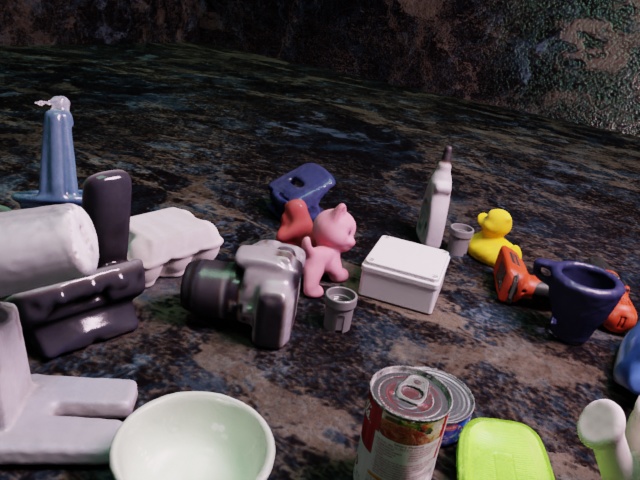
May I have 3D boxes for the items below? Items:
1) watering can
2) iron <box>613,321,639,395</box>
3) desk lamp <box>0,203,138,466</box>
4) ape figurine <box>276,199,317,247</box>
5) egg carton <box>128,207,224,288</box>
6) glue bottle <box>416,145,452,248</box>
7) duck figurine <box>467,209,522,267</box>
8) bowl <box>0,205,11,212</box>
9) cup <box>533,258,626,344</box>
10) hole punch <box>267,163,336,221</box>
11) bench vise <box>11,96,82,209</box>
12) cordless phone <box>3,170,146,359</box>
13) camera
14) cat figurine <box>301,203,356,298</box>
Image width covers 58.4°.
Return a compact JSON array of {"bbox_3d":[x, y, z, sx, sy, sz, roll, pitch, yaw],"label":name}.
[{"bbox_3d":[0.292,0.162,0.451,0.173,0.194,0.100,-5,27,-26],"label":"watering can"},{"bbox_3d":[0.442,0.102,0.695,0.118,0.141,0.259,19,26,23],"label":"iron"},{"bbox_3d":[-0.260,0.067,0.465,0.203,0.213,0.117,4,24,-9],"label":"desk lamp"},{"bbox_3d":[-0.038,-0.020,0.876,0.075,0.092,0.078,24,29,32],"label":"ape figurine"},{"bbox_3d":[-0.216,0.006,0.789,0.107,0.069,0.151,24,29,32],"label":"egg carton"},{"bbox_3d":[0.201,-0.076,0.976,0.037,0.173,0.078,6,24,-5],"label":"glue bottle"},{"bbox_3d":[0.297,-0.007,0.961,0.078,0.086,0.104,-6,28,-28],"label":"duck figurine"},{"bbox_3d":[-0.451,0.013,0.694,0.167,0.075,0.167,7,24,-3],"label":"bowl"},{"bbox_3d":[0.329,0.082,0.761,0.117,0.095,0.092,28,31,37],"label":"cup"},{"bbox_3d":[-0.035,-0.084,1.020,0.101,0.091,0.108,-8,28,-31],"label":"hole punch"},{"bbox_3d":[-0.312,-0.057,0.716,0.122,0.220,0.206,-9,29,-34],"label":"bench vise"},{"bbox_3d":[-0.262,0.017,0.609,0.093,0.185,0.148,24,29,32],"label":"cordless phone"},{"bbox_3d":[-0.091,0.048,0.698,0.137,0.101,0.143,8,24,0],"label":"camera"},{"bbox_3d":[0.007,0.003,0.808,0.067,0.118,0.128,21,27,26],"label":"cat figurine"}]
